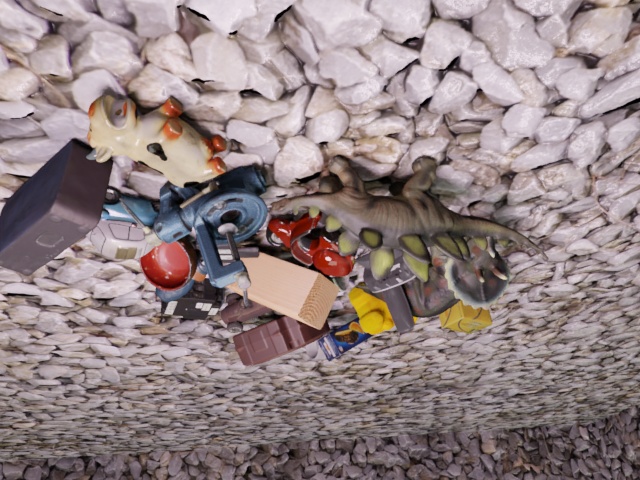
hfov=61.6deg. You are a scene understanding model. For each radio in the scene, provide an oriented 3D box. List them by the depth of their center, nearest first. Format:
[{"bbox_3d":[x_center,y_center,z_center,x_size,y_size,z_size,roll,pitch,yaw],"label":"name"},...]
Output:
[{"bbox_3d":[-0.422,-0.042,0.836,0.230,0.131,0.073,-28,140,32],"label":"radio"}]

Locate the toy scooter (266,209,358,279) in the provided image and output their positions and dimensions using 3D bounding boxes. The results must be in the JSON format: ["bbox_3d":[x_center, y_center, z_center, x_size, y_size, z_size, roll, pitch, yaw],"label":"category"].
[{"bbox_3d":[-0.002,-0.003,0.976,0.184,0.075,0.135,28,141,-11],"label":"toy scooter"}]

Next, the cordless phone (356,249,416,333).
[{"bbox_3d":[0.163,0.093,1.074,0.089,0.184,0.146,-18,173,-41],"label":"cordless phone"}]

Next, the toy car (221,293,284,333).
[{"bbox_3d":[-0.146,0.145,1.235,0.202,0.089,0.053,-23,141,25],"label":"toy car"}]

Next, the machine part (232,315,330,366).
[{"bbox_3d":[-0.092,0.230,1.308,0.201,0.087,0.201,-25,175,27],"label":"machine part"}]

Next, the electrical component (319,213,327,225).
[{"bbox_3d":[0.011,-0.055,0.996,0.063,0.021,0.094,-31,135,33],"label":"electrical component"}]

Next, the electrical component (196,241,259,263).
[{"bbox_3d":[-0.180,0.009,1.044,0.119,0.048,0.074,-3,149,-6],"label":"electrical component"}]

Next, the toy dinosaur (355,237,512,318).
[{"bbox_3d":[0.232,0.090,1.117,0.131,0.192,0.405,18,140,-31],"label":"toy dinosaur"}]

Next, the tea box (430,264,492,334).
[{"bbox_3d":[0.307,0.113,1.187,0.098,0.170,0.068,15,144,-33],"label":"tea box"}]

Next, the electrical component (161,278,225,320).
[{"bbox_3d":[-0.287,0.134,1.222,0.134,0.058,0.115,9,148,-23],"label":"electrical component"}]

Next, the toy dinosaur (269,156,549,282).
[{"bbox_3d":[0.151,-0.031,0.897,0.472,0.198,0.105,1,151,-8],"label":"toy dinosaur"}]

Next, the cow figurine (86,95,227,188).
[{"bbox_3d":[-0.240,-0.139,0.764,0.127,0.085,0.194,-29,143,22],"label":"cow figurine"}]

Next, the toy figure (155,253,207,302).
[{"bbox_3d":[-0.271,0.070,1.105,0.154,0.058,0.064,-36,-179,13],"label":"toy figure"}]

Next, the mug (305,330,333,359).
[{"bbox_3d":[0.026,0.284,1.514,0.107,0.081,0.109,1,144,-32],"label":"mug"}]

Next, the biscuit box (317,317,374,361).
[{"bbox_3d":[0.091,0.235,1.370,0.202,0.063,0.059,-21,165,-41],"label":"biscuit box"}]

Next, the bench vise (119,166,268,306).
[{"bbox_3d":[-0.172,-0.013,0.847,0.224,0.241,0.128,-21,145,-7],"label":"bench vise"}]

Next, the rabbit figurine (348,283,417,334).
[{"bbox_3d":[0.181,0.158,1.297,0.173,0.122,0.162,-37,134,12],"label":"rabbit figurine"}]

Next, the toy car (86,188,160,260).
[{"bbox_3d":[-0.337,-0.016,0.924,0.161,0.103,0.109,13,145,-25],"label":"toy car"}]
